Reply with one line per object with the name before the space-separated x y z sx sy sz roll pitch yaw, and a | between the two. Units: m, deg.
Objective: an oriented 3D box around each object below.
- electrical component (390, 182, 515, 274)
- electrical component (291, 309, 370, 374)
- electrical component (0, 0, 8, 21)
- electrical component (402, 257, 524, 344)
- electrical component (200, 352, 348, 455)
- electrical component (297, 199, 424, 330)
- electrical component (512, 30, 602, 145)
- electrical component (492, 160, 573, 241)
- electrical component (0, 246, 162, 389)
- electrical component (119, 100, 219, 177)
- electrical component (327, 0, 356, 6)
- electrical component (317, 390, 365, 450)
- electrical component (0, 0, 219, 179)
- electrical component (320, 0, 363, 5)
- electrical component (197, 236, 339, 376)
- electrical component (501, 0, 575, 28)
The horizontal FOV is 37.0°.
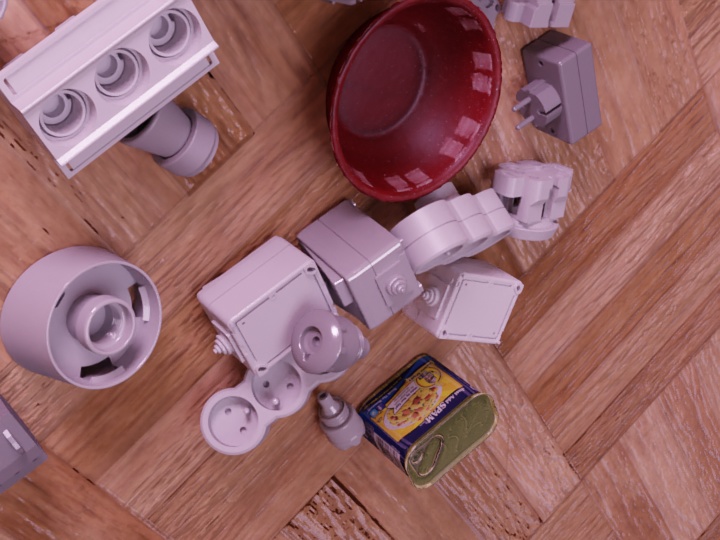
electrical component | 0.070 -0.048 0.887 0.052 0.073 0.138 -36 169 33
electrical component | -0.018 0.056 0.804 0.062 0.048 0.048 13 105 -52
electrical component | -0.224 -0.157 0.602 0.040 0.046 0.040 -19 125 -30
electrical component | 0.083 0.022 0.941 0.096 0.061 0.061 8 108 -41
electrical component | -0.064 0.093 0.869 0.138 0.052 0.073 -40 175 -3
electrical component | 0.000 0.000 0.837 0.061 0.096 0.061 -36 132 -13
electrical component | 0.159 -0.146 0.916 0.076 0.047 0.083 -34 131 -19
electrical component | 0.150 -0.061 0.951 0.078 0.058 0.057 -10 117 -35
electrical component | -0.190 0.033 0.743 0.099 0.064 0.099 -16 113 -42
electrical component | -0.128 -0.092 0.718 0.055 0.045 0.045 32 93 -45
electrical component | -0.030 -0.263 0.632 0.105 0.060 0.186 1 85 -39
electrical component | -0.020 0.128 0.937 0.035 0.035 0.061 -41 131 -14
electrical component | -0.158 -0.126 0.661 0.121 0.063 0.078 -41 133 -13
electrical component | -0.025 -0.223 0.729 0.063 0.042 0.081 -56 135 -4
electrical component | -0.077 0.029 0.816 0.096 0.061 0.061 -38 132 -17
electrical component | 0.148 -0.228 0.864 0.066 0.048 0.055 -10 127 -34
